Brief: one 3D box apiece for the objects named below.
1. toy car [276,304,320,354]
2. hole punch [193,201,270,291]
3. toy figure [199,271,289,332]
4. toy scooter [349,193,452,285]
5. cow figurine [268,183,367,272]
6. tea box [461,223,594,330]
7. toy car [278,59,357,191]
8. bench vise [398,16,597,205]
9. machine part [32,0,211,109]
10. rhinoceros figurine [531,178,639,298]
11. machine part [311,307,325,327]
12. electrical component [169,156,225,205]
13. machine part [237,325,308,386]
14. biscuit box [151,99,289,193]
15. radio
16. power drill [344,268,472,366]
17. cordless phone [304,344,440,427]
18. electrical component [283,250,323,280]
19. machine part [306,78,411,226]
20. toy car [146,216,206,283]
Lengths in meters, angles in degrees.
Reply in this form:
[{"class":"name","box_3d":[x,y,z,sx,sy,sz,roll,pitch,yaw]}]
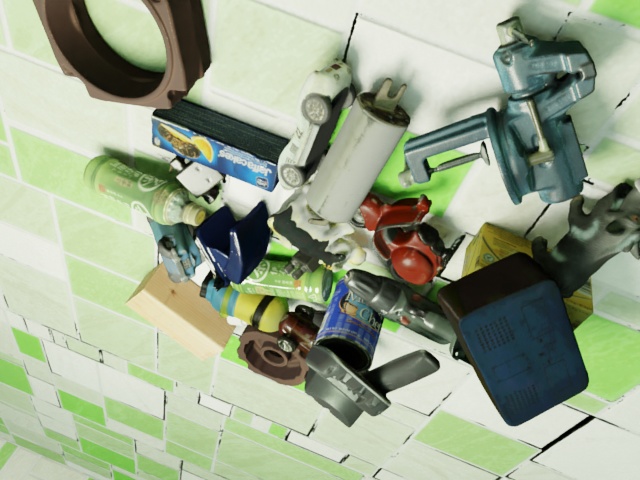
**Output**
[{"class":"toy car","box_3d":[0.012,0.201,0.993,0.202,0.089,0.053,37,140,-4]},{"class":"hole punch","box_3d":[-0.131,0.005,0.894,0.092,0.142,0.115,-11,115,27]},{"class":"toy figure","box_3d":[-0.146,0.120,1.038,0.180,0.089,0.082,18,145,4]},{"class":"toy scooter","box_3d":[0.133,-0.010,0.792,0.183,0.075,0.135,46,142,-17]},{"class":"cow figurine","box_3d":[0.000,-0.002,0.838,0.167,0.098,0.068,48,167,-22]},{"class":"tea box","box_3d":[0.295,0.056,0.774,0.170,0.098,0.068,23,137,4]},{"class":"toy car","box_3d":[-0.009,-0.146,0.723,0.056,0.073,0.201,38,138,11]},{"class":"bench vise","box_3d":[0.195,-0.126,0.624,0.241,0.129,0.223,-17,125,27]},{"class":"machine part","box_3d":[-0.257,-0.278,0.699,0.201,0.087,0.201,11,134,14]},{"class":"rhinoceros figurine","box_3d":[0.352,-0.009,0.672,0.073,0.112,0.190,37,116,-7]},{"class":"machine part","box_3d":[0.015,0.170,1.056,0.139,0.039,0.084,-4,122,29]},{"class":"electrical component","box_3d":[-0.200,-0.108,0.874,0.078,0.045,0.102,-42,113,15]},{"class":"machine part","box_3d":[-0.093,0.239,1.157,0.180,0.056,0.179,13,135,13]},{"class":"biscuit box","box_3d":[-0.146,-0.143,0.799,0.203,0.063,0.059,22,138,3]},{"class":"radio","box_3d":[0.259,0.133,0.706,0.131,0.073,0.229,-29,121,5]},{"class":"power drill","box_3d":[0.165,0.123,0.838,0.232,0.086,0.207,31,170,-32]},{"class":"cordless phone","box_3d":[0.079,0.199,0.831,0.184,0.089,0.146,-34,112,30]},{"class":"electrical component","box_3d":[-0.018,0.028,0.909,0.021,0.094,0.063,52,168,-28]},{"class":"machine part","box_3d":[0.048,-0.106,0.720,0.079,0.079,0.243,27,126,-3]},{"class":"toy car","box_3d":[-0.237,-0.004,0.941,0.103,0.162,0.109,-23,128,-16]}]
